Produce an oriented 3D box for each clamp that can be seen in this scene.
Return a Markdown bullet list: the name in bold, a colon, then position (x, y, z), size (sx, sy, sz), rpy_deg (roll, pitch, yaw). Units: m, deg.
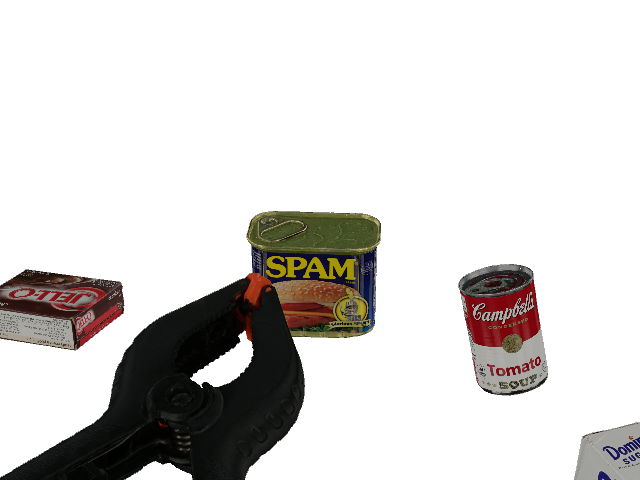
- **clamp**: position (-0.047, 0.081, 0.420), size (0.120, 0.039, 0.171), rpy_deg (24, 49, 18)

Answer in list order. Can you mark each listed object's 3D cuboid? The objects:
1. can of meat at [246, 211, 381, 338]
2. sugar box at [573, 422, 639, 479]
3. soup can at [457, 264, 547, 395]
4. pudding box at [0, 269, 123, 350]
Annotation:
- **can of meat**: position (-0.005, 0.028, 0.834), size (0.102, 0.084, 0.057), rpy_deg (2, 29, 4)
- **sugar box**: position (0.180, 0.175, 0.501), size (0.048, 0.093, 0.176), rpy_deg (-9, 28, -21)
- **soup can**: position (0.168, 0.081, 0.976), size (0.068, 0.102, 0.068), rpy_deg (-11, 18, 4)
- **pudding box**: position (-0.258, 0.065, 1.016), size (0.114, 0.039, 0.090), rpy_deg (4, 20, 19)
